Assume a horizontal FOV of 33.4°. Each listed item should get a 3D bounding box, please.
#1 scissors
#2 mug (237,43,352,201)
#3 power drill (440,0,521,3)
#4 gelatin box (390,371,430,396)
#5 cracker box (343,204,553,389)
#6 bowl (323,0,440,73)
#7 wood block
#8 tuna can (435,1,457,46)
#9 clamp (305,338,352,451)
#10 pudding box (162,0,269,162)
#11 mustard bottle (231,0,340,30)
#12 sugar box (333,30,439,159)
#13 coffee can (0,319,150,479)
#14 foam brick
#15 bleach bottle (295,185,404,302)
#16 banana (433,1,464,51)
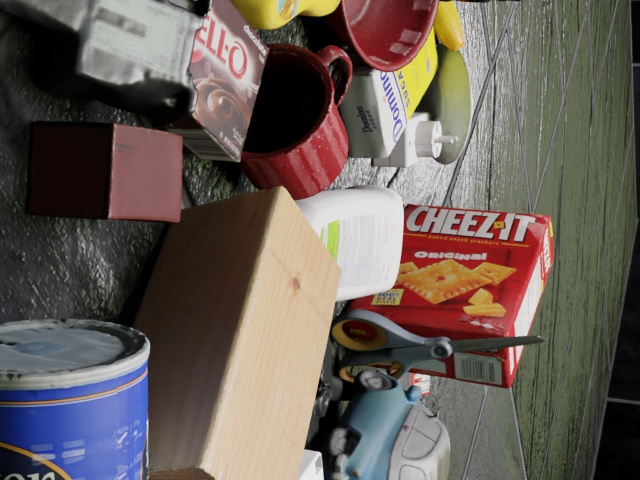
[{"bbox_3d":[0.095,0.086,0.975,0.096,0.202,0.016,55,31,-23],"label":"scissors"},{"bbox_3d":[-0.019,-0.089,0.765,0.117,0.093,0.081,-51,154,-10],"label":"mug"},{"bbox_3d":[0.112,-0.305,0.966,0.057,0.185,0.187,-36,125,-29],"label":"power drill"},{"bbox_3d":[0.102,0.132,1.198,0.073,0.030,0.089,9,85,-69],"label":"gelatin box"},{"bbox_3d":[0.136,0.048,1.085,0.213,0.164,0.072,-57,146,-49],"label":"cracker box"},{"bbox_3d":[0.043,-0.228,0.921,0.161,0.055,0.162,-20,115,-51],"label":"bowl"},{"bbox_3d":[-0.059,0.077,0.653,0.090,0.090,0.206,55,34,-37],"label":"wood block"},{"bbox_3d":[0.122,-0.255,1.164,0.086,0.034,0.086,5,90,-68],"label":"tuna can"},{"bbox_3d":[-0.013,0.144,0.906,0.210,0.036,0.164,73,29,-49],"label":"clamp"},{"bbox_3d":[-0.080,-0.114,0.681,0.113,0.039,0.090,48,51,-57],"label":"pudding box"},{"bbox_3d":[-0.034,-0.200,0.757,0.191,0.058,0.096,-39,137,-61],"label":"mustard bottle"},{"bbox_3d":[0.068,-0.164,1.036,0.176,0.048,0.093,-63,148,-46],"label":"sugar box"},{"bbox_3d":[-0.133,0.118,0.516,0.102,0.103,0.140,-20,113,-66],"label":"coffee can"},{"bbox_3d":[-0.117,-0.037,0.595,0.078,0.051,0.053,3,91,-68],"label":"foam brick"},{"bbox_3d":[-0.006,0.001,0.865,0.250,0.068,0.102,0,93,-66],"label":"bleach bottle"},{"bbox_3d":[0.110,-0.291,1.084,0.037,0.070,0.198,-18,112,-25],"label":"banana"}]
